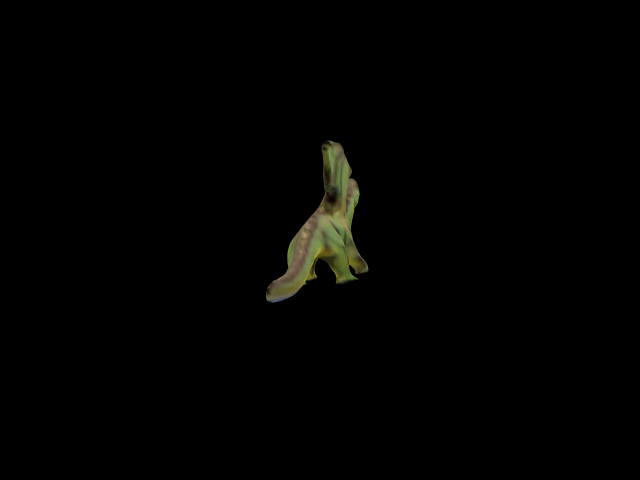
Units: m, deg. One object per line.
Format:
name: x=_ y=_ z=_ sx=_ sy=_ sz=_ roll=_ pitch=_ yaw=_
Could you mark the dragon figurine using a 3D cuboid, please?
dragon figurine: x=0.003 y=-0.043 z=0.850 sx=0.122 sy=0.242 sz=0.411 roll=0 pitch=2 yaw=16
